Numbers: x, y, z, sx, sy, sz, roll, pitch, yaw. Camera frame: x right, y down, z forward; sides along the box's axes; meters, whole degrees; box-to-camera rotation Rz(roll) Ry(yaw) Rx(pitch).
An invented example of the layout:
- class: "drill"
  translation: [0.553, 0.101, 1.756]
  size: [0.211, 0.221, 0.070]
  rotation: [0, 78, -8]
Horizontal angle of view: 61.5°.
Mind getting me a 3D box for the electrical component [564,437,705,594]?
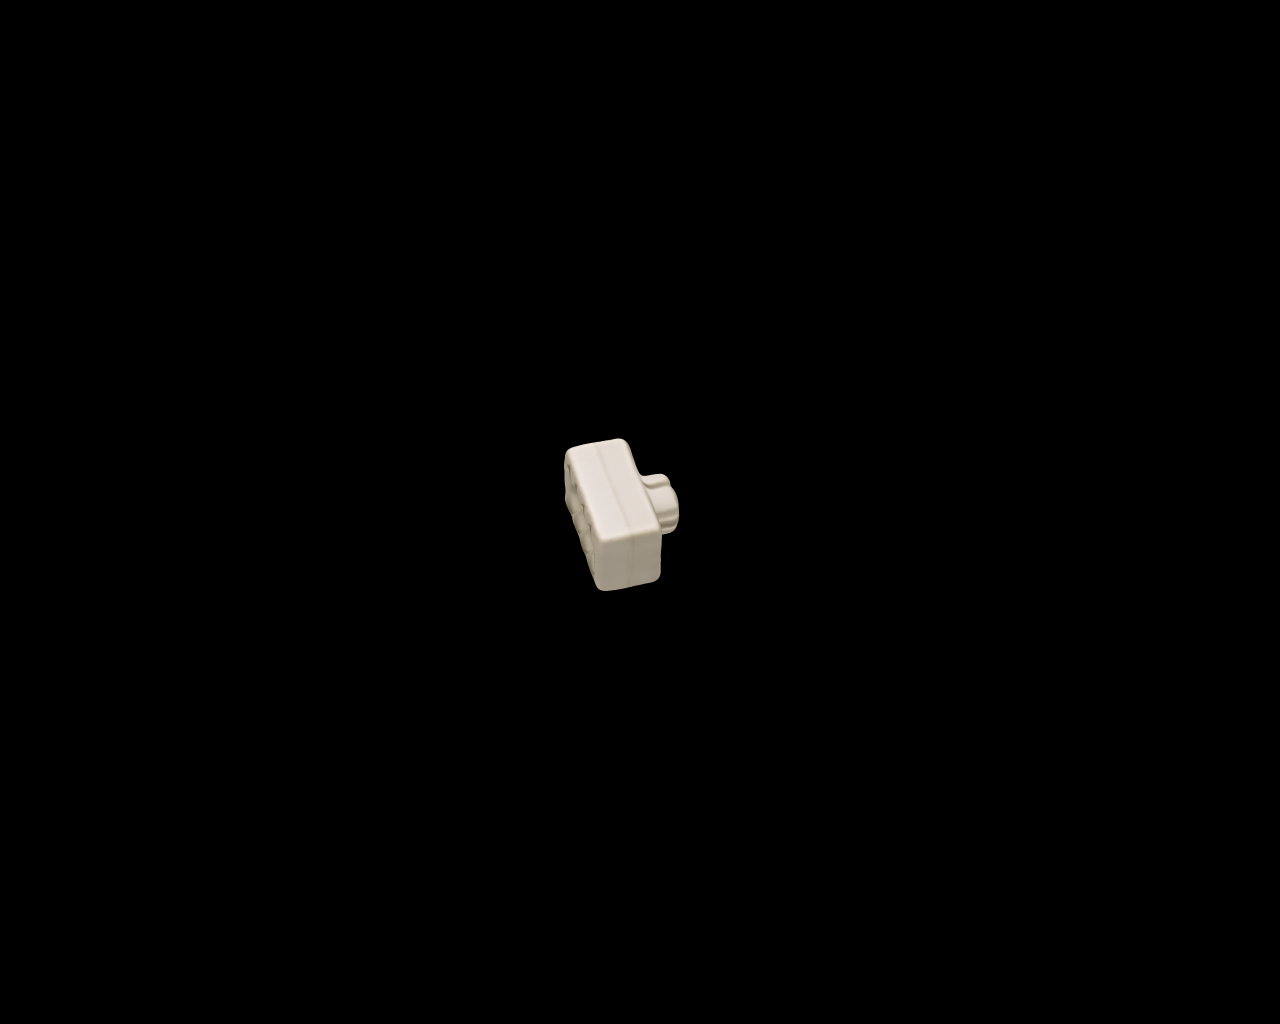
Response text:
- class: "electrical component"
  translation: [0.001, -0.003, 0.650]
  size: [0.076, 0.047, 0.083]
  rotation: [-11, 47, -11]
